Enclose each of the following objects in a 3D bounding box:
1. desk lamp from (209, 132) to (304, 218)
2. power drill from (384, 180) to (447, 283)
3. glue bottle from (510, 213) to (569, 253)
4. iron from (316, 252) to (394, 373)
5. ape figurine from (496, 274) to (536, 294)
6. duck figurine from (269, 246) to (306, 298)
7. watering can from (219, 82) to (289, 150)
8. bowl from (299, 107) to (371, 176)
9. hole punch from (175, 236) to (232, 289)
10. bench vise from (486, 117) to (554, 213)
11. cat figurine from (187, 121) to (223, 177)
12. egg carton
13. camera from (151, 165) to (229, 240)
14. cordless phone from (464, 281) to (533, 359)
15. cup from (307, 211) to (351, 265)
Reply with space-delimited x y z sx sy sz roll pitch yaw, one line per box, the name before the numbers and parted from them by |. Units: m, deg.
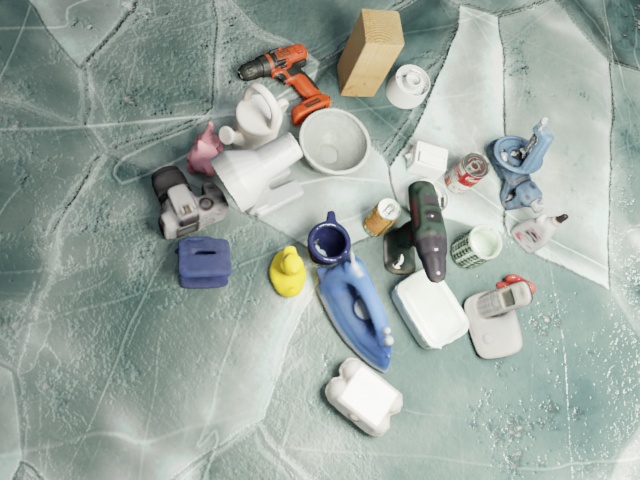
desk lamp | -0.122 -0.130 1.163 0.203 0.213 0.118 -30 81 -22
power drill | 0.204 0.002 1.206 0.076 0.208 0.229 3 71 -13
glue bottle | 0.512 -0.027 1.315 0.037 0.173 0.078 -40 85 -23
iron | 0.096 0.145 1.165 0.119 0.141 0.258 -24 79 -21
ape figurine | 0.453 0.114 1.296 0.076 0.092 0.078 20 68 -7
duck figurine | -0.061 0.062 1.182 0.078 0.086 0.104 -2 72 -15
watering can | -0.135 -0.253 1.212 0.101 0.194 0.173 29 67 -3
bowl | 0.027 -0.211 1.305 0.168 0.074 0.167 5 70 -13
hole punch | -0.233 0.039 1.142 0.109 0.091 0.101 -2 72 -15
bench vise | 0.494 -0.178 1.338 0.122 0.219 0.207 -31 82 -22
cat figurine | -0.241 -0.187 1.203 0.067 0.117 0.128 12 69 -10
egg carton | 0.088 0.314 1.144 0.150 0.069 0.107 37 67 0
camera | -0.275 -0.091 1.171 0.143 0.100 0.137 -24 79 -21
cordless phone | 0.392 0.168 1.211 0.094 0.185 0.147 -10 74 -17
cup | 0.011 0.004 1.216 0.092 0.095 0.118 7 70 -12
